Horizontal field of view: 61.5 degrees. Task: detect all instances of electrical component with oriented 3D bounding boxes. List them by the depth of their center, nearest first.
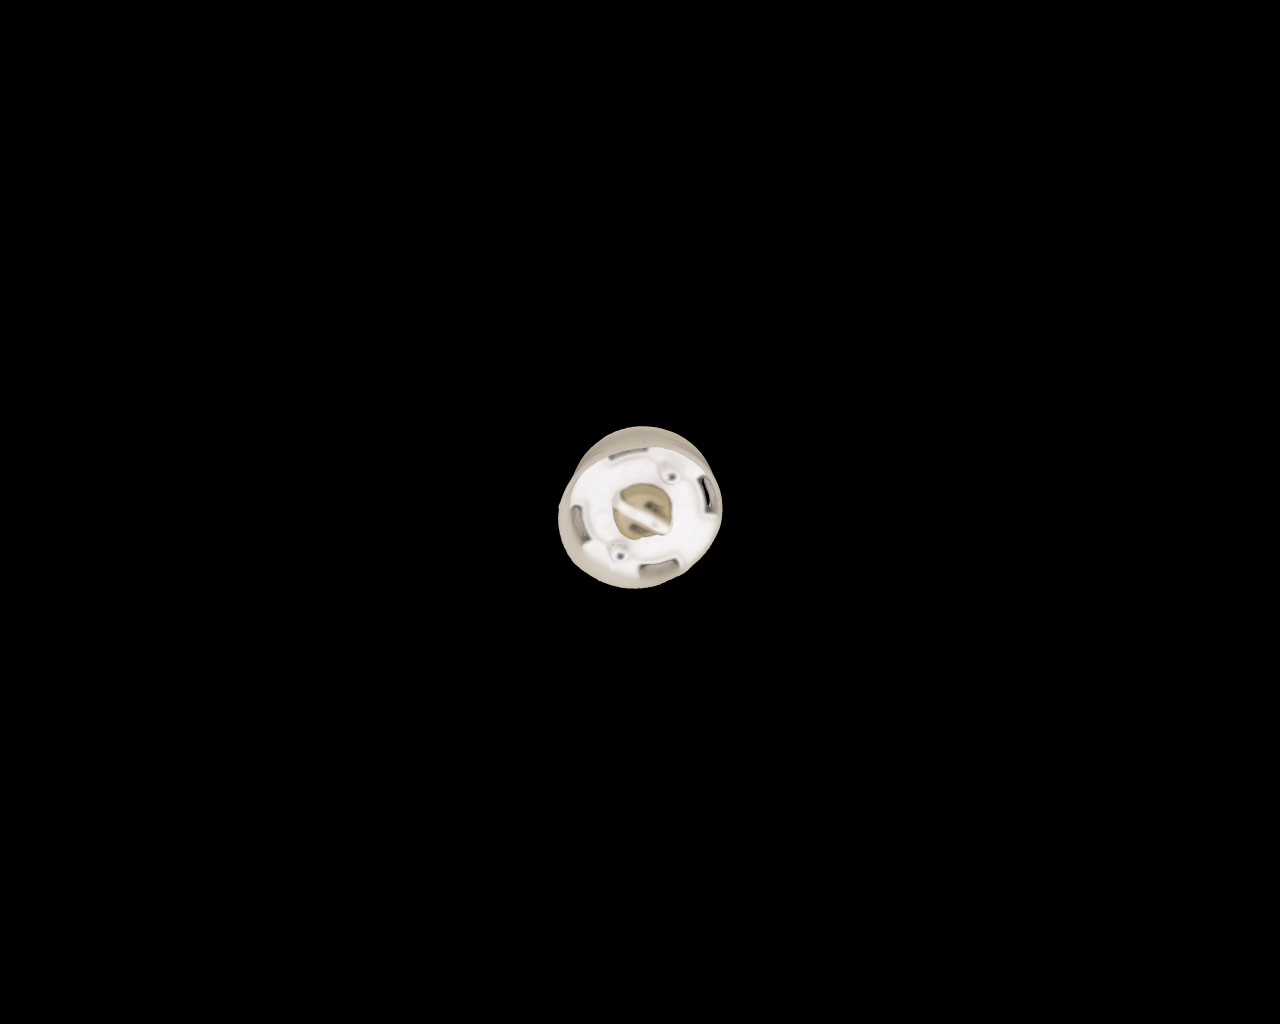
[{"bbox_3d":[0.001,-0.003,0.650,0.099,0.099,0.064,0,23,0],"label":"electrical component"}]
